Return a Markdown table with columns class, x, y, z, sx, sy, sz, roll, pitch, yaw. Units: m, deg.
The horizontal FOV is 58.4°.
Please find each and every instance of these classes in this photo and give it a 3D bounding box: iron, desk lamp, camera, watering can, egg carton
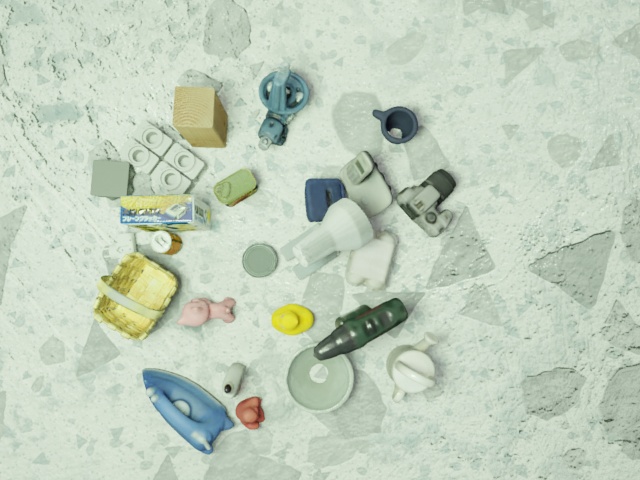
| class | x | y | z | sx | sy | sz | roll | pitch | yaw |
| --- | --- | --- | --- | --- | --- | --- | --- | --- | --- |
| iron | -0.332 | 0.395 | 1.334 | 0.258 | 0.141 | 0.119 | 38 | 86 | 1 |
| desk lamp | 0.012 | 0.005 | 1.331 | 0.203 | 0.213 | 0.118 | -34 | 87 | -3 |
| camera | 0.279 | -0.098 | 1.401 | 0.137 | 0.101 | 0.143 | -43 | 88 | -3 |
| watering can | 0.216 | 0.296 | 1.327 | 0.101 | 0.194 | 0.173 | 7 | 86 | -1 |
| egg carton | 0.124 | 0.046 | 1.403 | 0.107 | 0.069 | 0.150 | 14 | 86 | 0 |

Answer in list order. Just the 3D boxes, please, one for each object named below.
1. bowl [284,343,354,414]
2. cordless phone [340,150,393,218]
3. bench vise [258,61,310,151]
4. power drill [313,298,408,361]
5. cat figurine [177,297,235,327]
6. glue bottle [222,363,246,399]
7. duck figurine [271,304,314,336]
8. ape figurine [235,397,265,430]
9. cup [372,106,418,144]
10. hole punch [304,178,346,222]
| class | x | y | z | sx | sy | sz | roll | pitch | yaw |
| --- | --- | --- | --- | --- | --- | --- | --- | --- | --- |
| bowl | -0.004 | 0.329 | 1.380 | 0.167 | 0.074 | 0.167 | 0 | 86 | -1 |
| cordless phone | 0.116 | -0.136 | 1.357 | 0.094 | 0.185 | 0.147 | -34 | 87 | -3 |
| bench vise | -0.087 | -0.317 | 1.346 | 0.121 | 0.219 | 0.207 | 3 | 86 | -1 |
| power drill | 0.088 | 0.206 | 1.323 | 0.229 | 0.208 | 0.075 | -28 | 87 | -3 |
| cat figurine | -0.271 | 0.171 | 1.362 | 0.128 | 0.117 | 0.067 | -3 | 86 | -1 |
| glue bottle | -0.205 | 0.334 | 1.325 | 0.037 | 0.173 | 0.078 | 12 | 86 | 0 |
| duck figurine | -0.068 | 0.194 | 1.381 | 0.104 | 0.086 | 0.077 | 0 | 86 | -1 |
| ape figurine | -0.166 | 0.413 | 1.362 | 0.076 | 0.092 | 0.078 | 22 | 86 | 0 |
| cup | 0.177 | -0.280 | 1.413 | 0.118 | 0.095 | 0.092 | 27 | 86 | 1 |
| hole punch | 0.013 | -0.100 | 1.399 | 0.101 | 0.091 | 0.109 | -6 | 86 | -2 |
